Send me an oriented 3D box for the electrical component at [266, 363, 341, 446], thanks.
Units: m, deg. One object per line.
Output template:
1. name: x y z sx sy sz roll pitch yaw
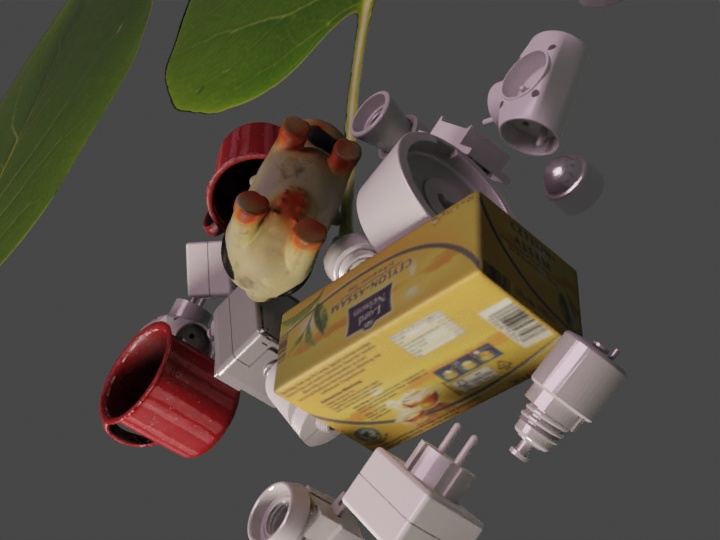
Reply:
1. electrical component: -0.033 0.093 0.753 0.043 0.043 0.081 -54 29 0

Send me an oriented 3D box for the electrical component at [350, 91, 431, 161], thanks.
1. electrical component: 0.026 -0.111 0.870 0.045 0.055 0.045 -36 33 29

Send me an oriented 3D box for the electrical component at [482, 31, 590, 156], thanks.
1. electrical component: 0.117 -0.120 0.759 0.079 0.044 0.077 -11 50 52

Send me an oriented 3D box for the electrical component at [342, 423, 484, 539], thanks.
1. electrical component: 0.040 0.122 0.610 0.076 0.047 0.066 -55 29 -2

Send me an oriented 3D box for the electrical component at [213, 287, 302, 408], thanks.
1. electrical component: -0.075 0.060 0.831 0.061 0.062 0.096 -44 30 20

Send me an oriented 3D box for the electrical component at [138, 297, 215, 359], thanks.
1. electrical component: -0.161 0.052 0.984 0.077 0.043 0.079 -3 57 55

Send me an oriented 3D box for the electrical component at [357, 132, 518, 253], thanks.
1. electrical component: 0.047 -0.030 0.706 0.060 0.108 0.108 -43 30 31

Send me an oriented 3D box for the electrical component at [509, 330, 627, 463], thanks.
1. electrical component: 0.108 0.069 0.575 0.078 0.040 0.040 -53 29 3

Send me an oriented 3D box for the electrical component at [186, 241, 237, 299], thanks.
1. electrical component: -0.106 0.000 0.943 0.066 0.077 0.047 21 -114 -82

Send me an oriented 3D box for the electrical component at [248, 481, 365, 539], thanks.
1. electrical component: -0.036 0.162 0.671 0.066 0.055 0.048 -50 29 7

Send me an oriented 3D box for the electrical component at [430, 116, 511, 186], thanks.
1. electrical component: 0.067 -0.072 0.783 0.063 0.042 0.081 -55 29 0

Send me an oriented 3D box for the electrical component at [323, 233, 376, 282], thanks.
1. electrical component: 0.000 0.000 0.804 0.043 0.043 0.062 -51 30 6

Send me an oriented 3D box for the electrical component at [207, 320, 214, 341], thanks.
1. electrical component: -0.101 0.041 0.911 0.078 0.040 0.040 -29 38 38

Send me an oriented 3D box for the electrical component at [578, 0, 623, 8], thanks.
1. electrical component: 0.189 -0.249 0.795 0.099 0.064 0.099 -37 20 16
